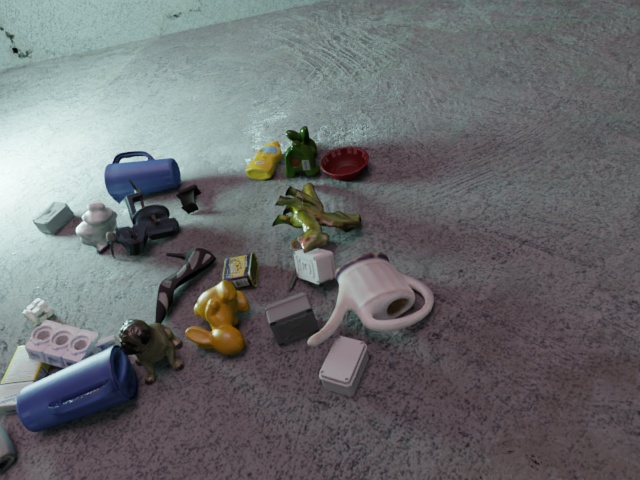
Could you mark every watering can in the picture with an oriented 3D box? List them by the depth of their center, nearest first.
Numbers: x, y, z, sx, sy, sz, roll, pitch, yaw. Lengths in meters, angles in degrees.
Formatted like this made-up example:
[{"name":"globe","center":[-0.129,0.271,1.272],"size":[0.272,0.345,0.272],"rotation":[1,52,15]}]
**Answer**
[{"name":"watering can","center":[0.102,0.137,1.235],"size":[0.349,0.101,0.229],"rotation":[-11,40,-21]}]

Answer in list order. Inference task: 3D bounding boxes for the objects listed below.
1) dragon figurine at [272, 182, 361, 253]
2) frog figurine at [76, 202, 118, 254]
[{"name":"dragon figurine","center":[0.005,-0.076,1.512],"size":[0.243,0.120,0.418],"rotation":[20,30,11]},{"name":"frog figurine","center":[-0.721,-0.056,1.660],"size":[0.138,0.156,0.124],"rotation":[-32,43,-18]}]
